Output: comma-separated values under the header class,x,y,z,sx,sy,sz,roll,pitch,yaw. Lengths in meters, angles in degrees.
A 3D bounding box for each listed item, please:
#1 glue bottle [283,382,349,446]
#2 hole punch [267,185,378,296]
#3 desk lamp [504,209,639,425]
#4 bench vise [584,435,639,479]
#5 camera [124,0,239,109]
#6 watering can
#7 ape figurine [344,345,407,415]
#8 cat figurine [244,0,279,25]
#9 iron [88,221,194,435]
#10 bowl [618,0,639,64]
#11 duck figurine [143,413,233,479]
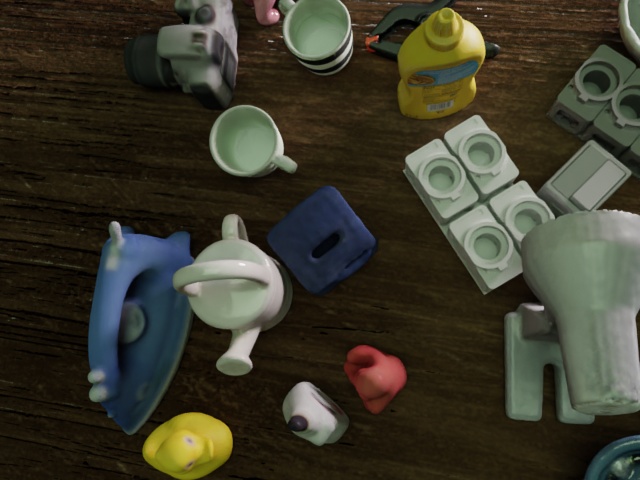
class,x,y,z,sx,sy,sz,roll,pitch,yaw
glue bottle,-0.011,0.190,0.612,0.078,0.173,0.037,35,86,13
hole punch,0.006,0.002,0.687,0.108,0.091,0.101,-40,77,-1
desk lamp,0.257,0.090,0.575,0.117,0.214,0.203,1,79,8
bench vise,0.341,0.219,0.536,0.121,0.220,0.207,41,87,13
camera,-0.185,-0.256,0.756,0.136,0.101,0.143,2,80,8
watering can,-0.093,0.057,0.637,0.101,0.194,0.173,-28,77,2
ape figurine,0.061,0.159,0.650,0.076,0.092,0.078,-2,79,7
cat figurine,-0.053,-0.365,0.751,0.128,0.118,0.067,-39,77,-1
iron,-0.229,0.105,0.673,0.118,0.141,0.258,4,80,9
bowl,0.436,-0.259,0.688,0.167,0.075,0.167,-1,79,7
duck figurine,-0.162,0.245,0.667,0.104,0.086,0.077,-5,79,7
